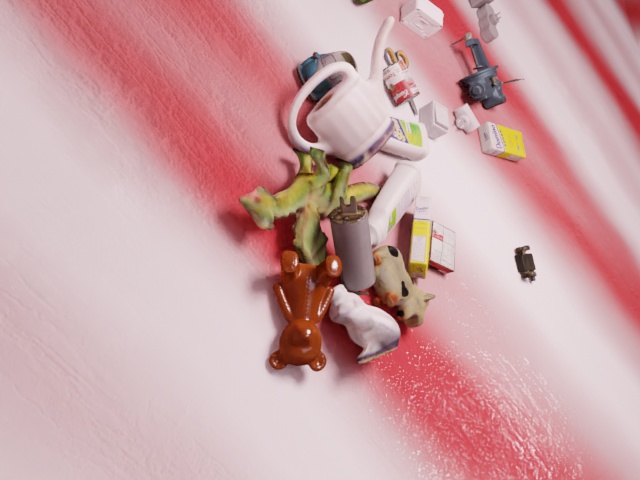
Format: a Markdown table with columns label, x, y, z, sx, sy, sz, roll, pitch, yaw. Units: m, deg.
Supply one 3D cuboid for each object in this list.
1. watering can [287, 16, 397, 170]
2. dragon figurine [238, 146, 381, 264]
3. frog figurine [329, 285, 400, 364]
| label | x | y | z | sx | sy | sz | roll | pitch | yaw |
| --- | --- | --- | --- | --- | --- | --- | --- | --- | --- |
| watering can | 0.088 | -0.304 | 1.134 | 0.348 | 0.105 | 0.222 | -44 | 112 | -2 |
| dragon figurine | 0.003 | -0.054 | 1.071 | 0.407 | 0.122 | 0.244 | 19 | 81 | -46 |
| frog figurine | 0.087 | 0.158 | 1.033 | 0.161 | 0.122 | 0.137 | 69 | 16 | 14 |
